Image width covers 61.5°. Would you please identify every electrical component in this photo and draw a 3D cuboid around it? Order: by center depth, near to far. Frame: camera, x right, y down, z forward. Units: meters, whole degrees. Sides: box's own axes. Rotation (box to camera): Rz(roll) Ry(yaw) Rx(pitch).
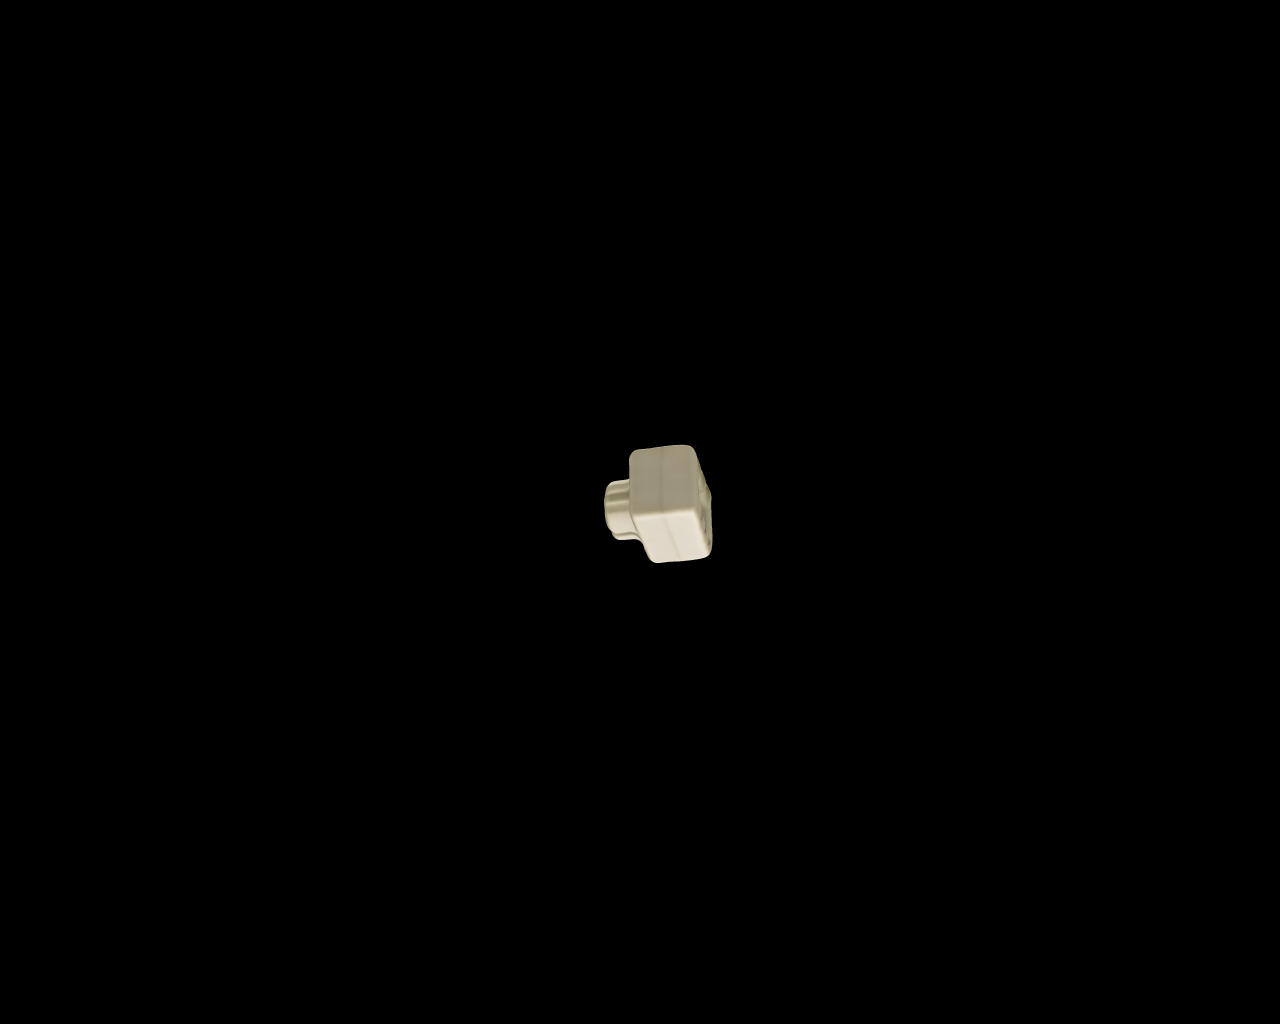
[{"bbox_3d":[0.001,-0.003,0.650,0.077,0.047,0.065,-5,-28,10],"label":"electrical component"}]
